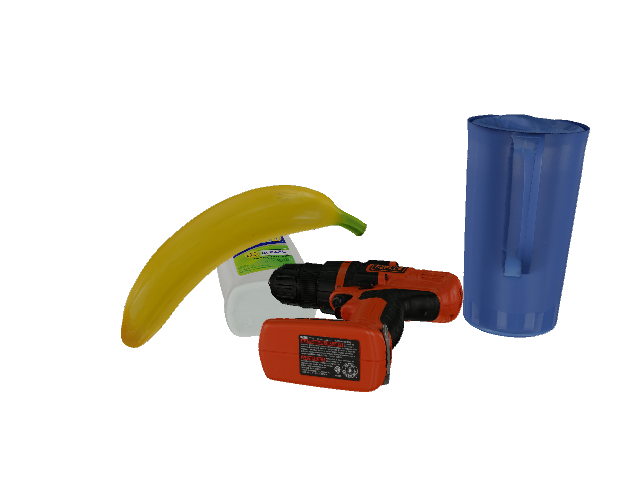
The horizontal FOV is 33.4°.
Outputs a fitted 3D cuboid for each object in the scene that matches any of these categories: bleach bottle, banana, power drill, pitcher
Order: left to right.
[{"bbox_3d":[-0.069,0.010,0.756,0.198,0.069,0.037,-26,13,9],"label":"banana"},{"bbox_3d":[-0.081,0.016,1.218,0.102,0.068,0.251,-7,28,-14],"label":"bleach bottle"},{"bbox_3d":[0.016,0.063,0.921,0.185,0.057,0.187,2,18,20],"label":"power drill"},{"bbox_3d":[0.221,-0.017,1.196,0.149,0.243,0.145,-7,17,-34],"label":"pitcher"}]
